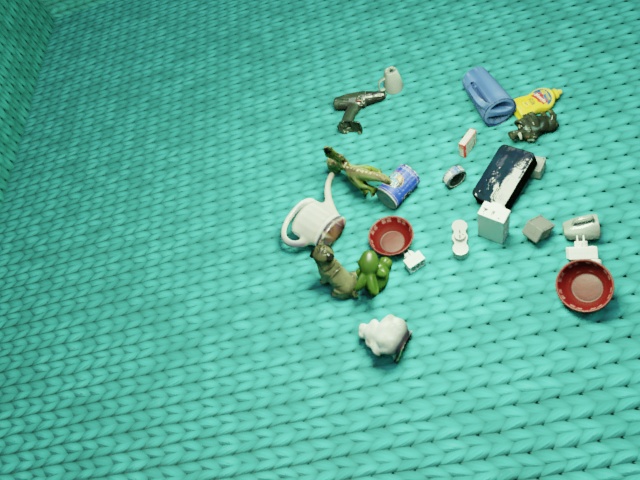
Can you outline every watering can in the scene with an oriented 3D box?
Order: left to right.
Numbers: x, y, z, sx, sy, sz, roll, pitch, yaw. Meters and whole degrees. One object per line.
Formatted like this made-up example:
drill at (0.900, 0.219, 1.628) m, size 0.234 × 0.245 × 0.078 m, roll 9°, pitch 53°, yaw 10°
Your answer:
watering can at (0.006, -0.098, 1.942) m, size 0.226 × 0.102 × 0.351 m, roll 32°, pitch 73°, yaw 29°

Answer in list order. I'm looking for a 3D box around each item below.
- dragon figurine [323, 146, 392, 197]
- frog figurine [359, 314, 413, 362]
dragon figurine at (0.112, -0.269, 1.910) m, size 0.242 × 0.411 × 0.122 m, roll 29°, pitch 87°, yaw -11°
frog figurine at (0.200, 0.298, 1.637) m, size 0.160 × 0.122 × 0.137 m, roll 26°, pitch 89°, yaw 16°
